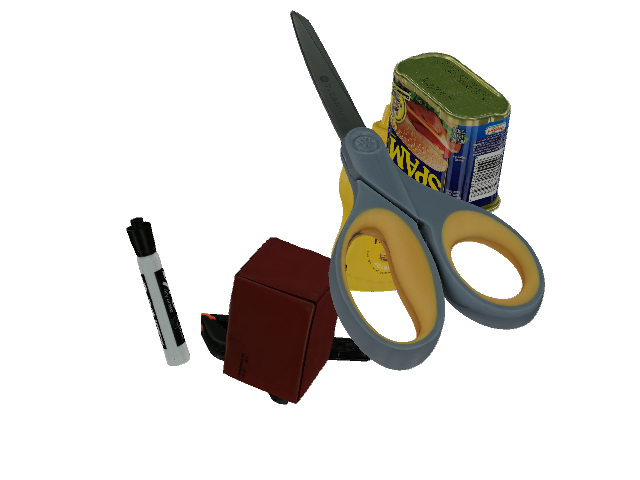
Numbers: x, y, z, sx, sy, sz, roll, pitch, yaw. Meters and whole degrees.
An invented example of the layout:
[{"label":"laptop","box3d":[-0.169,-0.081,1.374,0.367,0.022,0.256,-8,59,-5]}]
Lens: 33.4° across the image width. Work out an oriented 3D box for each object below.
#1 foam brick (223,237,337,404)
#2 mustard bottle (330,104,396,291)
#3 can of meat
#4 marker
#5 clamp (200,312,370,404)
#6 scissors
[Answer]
[{"label":"foam brick","box3d":[-0.022,0.047,0.642,0.053,0.078,0.051,21,35,15]},{"label":"mustard bottle","box3d":[0.065,-0.044,1.086,0.096,0.192,0.058,-2,23,-17]},{"label":"can of meat","box3d":[0.090,-0.077,0.775,0.057,0.084,0.102,-17,42,-24]},{"label":"marker","box3d":[-0.125,0.040,0.822,0.020,0.121,0.020,-12,19,4]},{"label":"clamp","box3d":[-0.066,0.127,1.224,0.210,0.036,0.164,14,21,30]},{"label":"scissors","box3d":[0.038,-0.031,0.464,0.096,0.202,0.016,3,-40,-9]}]
